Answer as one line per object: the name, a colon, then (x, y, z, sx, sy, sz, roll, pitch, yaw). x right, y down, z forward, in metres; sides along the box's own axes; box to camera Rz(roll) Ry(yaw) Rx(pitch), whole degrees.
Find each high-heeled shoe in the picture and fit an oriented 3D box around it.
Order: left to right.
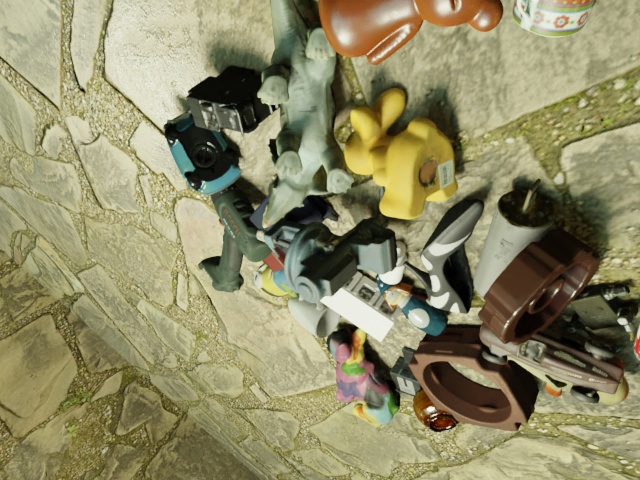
high-heeled shoe: (0.226, 0.038, 0.839, 0.145, 0.086, 0.248, 35, 149, 1)

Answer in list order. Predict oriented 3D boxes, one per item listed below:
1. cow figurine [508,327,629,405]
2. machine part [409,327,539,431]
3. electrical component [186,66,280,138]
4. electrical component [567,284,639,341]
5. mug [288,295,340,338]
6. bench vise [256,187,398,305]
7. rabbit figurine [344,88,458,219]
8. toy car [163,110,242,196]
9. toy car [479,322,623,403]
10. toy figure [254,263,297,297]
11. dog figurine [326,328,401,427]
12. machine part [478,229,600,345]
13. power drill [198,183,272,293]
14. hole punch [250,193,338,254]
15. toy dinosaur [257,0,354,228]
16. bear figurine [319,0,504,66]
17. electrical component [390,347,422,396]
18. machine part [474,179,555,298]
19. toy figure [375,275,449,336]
cow figurine: (0.387, 0.187, 0.847, 0.195, 0.085, 0.127, 31, 146, 21)
machine part: (0.288, 0.256, 1.011, 0.201, 0.087, 0.201, -9, 121, 47)
electrical component: (-0.143, -0.224, 0.860, 0.134, 0.115, 0.058, 18, 138, 26)
electrical component: (0.404, 0.107, 0.771, 0.078, 0.045, 0.102, 49, 145, -15)
mug: (-0.023, 0.153, 1.196, 0.107, 0.081, 0.109, 24, 148, 36)
bench vise: (0.001, 0.005, 0.896, 0.241, 0.223, 0.128, 17, 143, 36)
rabbit figurine: (0.091, -0.122, 0.760, 0.173, 0.122, 0.162, 27, 145, 52)
toy car: (-0.232, -0.160, 1.030, 0.161, 0.109, 0.103, 56, 161, -6)
toy car: (0.332, 0.167, 0.794, 0.202, 0.053, 0.089, 22, 103, 37)
toy figure: (-0.074, 0.082, 1.165, 0.180, 0.082, 0.089, -14, 117, 47)
dog figurine: (0.096, 0.294, 1.209, 0.192, 0.108, 0.218, 31, 144, 37)
machine part: (0.291, 0.064, 0.718, 0.056, 0.179, 0.179, 47, 153, 35)
power drill: (-0.188, -0.011, 1.104, 0.232, 0.086, 0.207, 48, 127, 30)
hole punch: (-0.055, -0.048, 0.999, 0.142, 0.092, 0.116, 45, 142, -1)
toy dinosaur: (-0.026, -0.200, 0.767, 0.131, 0.192, 0.404, -4, 118, -8)
bear figurine: (0.100, -0.277, 0.599, 0.196, 0.132, 0.120, -10, 124, 27)
electrical component: (0.196, 0.289, 1.168, 0.075, 0.048, 0.119, 14, 139, 31)
machine part: (0.272, 0.015, 0.764, 0.079, 0.079, 0.243, 25, 143, 21)
toy figure: (0.166, 0.114, 0.995, 0.154, 0.064, 0.058, 37, -178, 2)
